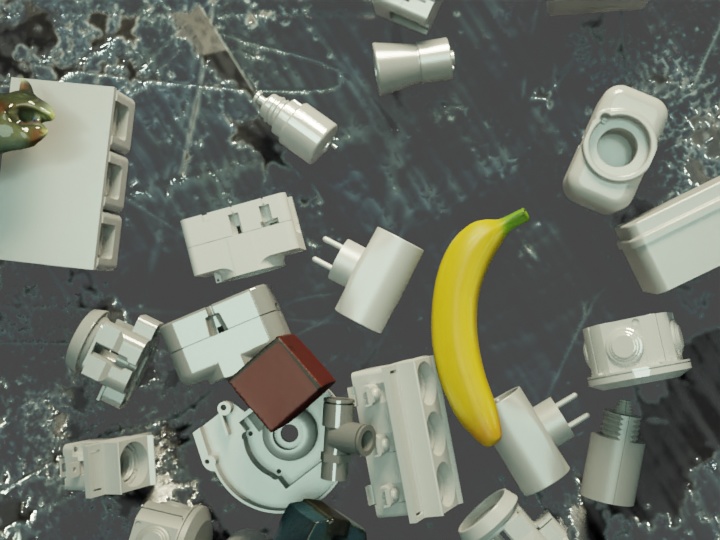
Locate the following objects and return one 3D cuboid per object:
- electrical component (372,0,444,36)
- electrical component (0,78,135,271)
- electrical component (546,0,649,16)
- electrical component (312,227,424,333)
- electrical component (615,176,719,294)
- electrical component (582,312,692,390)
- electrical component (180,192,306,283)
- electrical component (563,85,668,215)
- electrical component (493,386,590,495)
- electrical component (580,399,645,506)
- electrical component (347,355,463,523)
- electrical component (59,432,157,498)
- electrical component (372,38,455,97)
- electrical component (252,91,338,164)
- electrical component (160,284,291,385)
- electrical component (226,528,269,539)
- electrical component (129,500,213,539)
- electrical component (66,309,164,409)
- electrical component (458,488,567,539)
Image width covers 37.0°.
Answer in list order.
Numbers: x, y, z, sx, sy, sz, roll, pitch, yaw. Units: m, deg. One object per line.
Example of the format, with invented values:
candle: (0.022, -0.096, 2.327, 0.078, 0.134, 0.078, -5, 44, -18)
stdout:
electrical component: (0.047, -0.249, 0.885, 0.056, 0.050, 0.089, 24, 91, 5)
electrical component: (-0.247, -0.078, 0.902, 0.089, 0.062, 0.150, 6, 89, 6)
electrical component: (0.184, -0.242, 0.867, 0.096, 0.061, 0.061, -3, 88, 5)
electrical component: (0.000, 0.000, 0.886, 0.079, 0.044, 0.077, 28, 91, 5)
electrical component: (0.265, -0.032, 0.845, 0.113, 0.078, 0.057, -26, 89, 4)
electrical component: (0.216, 0.064, 0.847, 0.080, 0.080, 0.051, -11, 82, 5)
electrical component: (-0.095, -0.024, 0.892, 0.089, 0.050, 0.055, -15, 87, 5)
electrical component: (0.204, -0.096, 0.862, 0.054, 0.059, 0.095, 24, 91, 5)
electrical component: (0.146, 0.129, 0.869, 0.079, 0.043, 0.077, -32, 86, 4)
electrical component: (0.206, 0.144, 0.863, 0.043, 0.043, 0.081, 11, 90, 6)
electrical component: (0.036, 0.135, 0.868, 0.063, 0.079, 0.121, -12, 87, 27)
electrical component: (-0.209, 0.160, 0.889, 0.064, 0.081, 0.042, -4, 88, 28)
electrical component: (0.045, -0.170, 0.889, 0.065, 0.044, 0.044, -9, 88, 0)
electrical component: (-0.055, -0.122, 0.896, 0.078, 0.040, 0.040, 36, 92, 5)
electrical component: (-0.109, 0.057, 0.890, 0.095, 0.054, 0.059, -23, 86, 4)
electrical component: (-0.087, 0.254, 0.871, 0.044, 0.077, 0.079, -37, 86, 3)
electrical component: (-0.155, 0.228, 0.877, 0.051, 0.080, 0.080, 10, 89, 11)
electrical component: (-0.208, 0.068, 0.897, 0.057, 0.058, 0.078, 25, 91, 3)
electrical component: (0.117, 0.214, 0.863, 0.078, 0.058, 0.057, -42, 88, 3)
